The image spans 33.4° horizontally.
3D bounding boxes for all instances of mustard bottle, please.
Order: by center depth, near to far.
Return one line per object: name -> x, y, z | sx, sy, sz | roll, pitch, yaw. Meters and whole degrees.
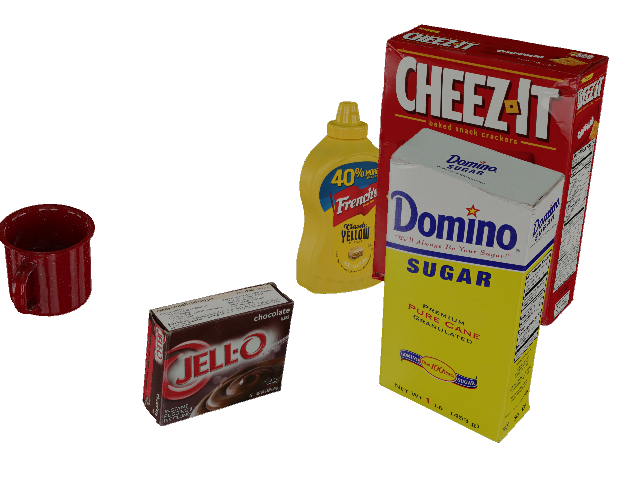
mustard bottle -> 0.025, -0.045, 1.086 | 0.096, 0.192, 0.058 | -7, 19, -28

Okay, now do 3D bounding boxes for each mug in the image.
mug -> -0.273, 0.028, 1.055 | 0.093, 0.081, 0.117 | 9, 33, 5

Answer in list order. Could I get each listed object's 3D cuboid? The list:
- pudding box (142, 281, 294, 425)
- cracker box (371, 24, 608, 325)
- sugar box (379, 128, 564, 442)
pudding box -> -0.080, 0.087, 0.833 | 0.113, 0.090, 0.039 | -14, 39, -33
cracker box -> 0.130, -0.053, 0.866 | 0.164, 0.214, 0.072 | 16, 29, 27
sugar box -> 0.085, 0.029, 0.636 | 0.093, 0.176, 0.048 | 22, 43, 29
